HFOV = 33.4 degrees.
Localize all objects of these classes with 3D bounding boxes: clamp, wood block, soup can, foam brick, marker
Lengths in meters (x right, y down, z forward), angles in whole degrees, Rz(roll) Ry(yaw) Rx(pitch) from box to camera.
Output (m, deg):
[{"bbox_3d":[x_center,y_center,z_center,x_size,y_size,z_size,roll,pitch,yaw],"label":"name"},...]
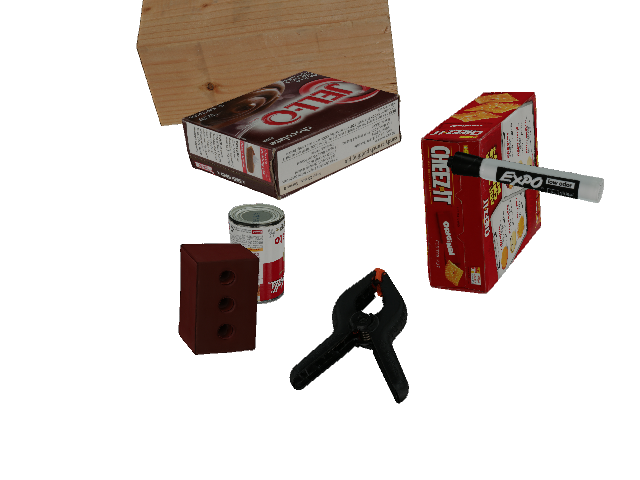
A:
[{"bbox_3d":[0.054,0.100,1.102,0.120,0.171,0.039,16,-40,18],"label":"clamp"},{"bbox_3d":[-0.042,-0.169,0.910,0.206,0.090,0.091,-6,-43,5],"label":"wood block"},{"bbox_3d":[-0.076,0.015,1.259,0.068,0.102,0.068,1,23,-1],"label":"soup can"},{"bbox_3d":[-0.082,0.045,0.854,0.052,0.078,0.051,-3,14,-21],"label":"foam brick"},{"bbox_3d":[0.155,-0.050,0.818,0.121,0.020,0.020,14,6,24],"label":"marker"}]

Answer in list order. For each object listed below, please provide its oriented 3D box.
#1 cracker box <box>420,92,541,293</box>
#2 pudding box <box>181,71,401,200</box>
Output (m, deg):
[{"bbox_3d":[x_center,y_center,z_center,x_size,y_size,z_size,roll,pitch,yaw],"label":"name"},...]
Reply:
[{"bbox_3d":[0.176,-0.059,1.151,0.072,0.164,0.213,4,21,26],"label":"cracker box"},{"bbox_3d":[-0.017,-0.071,0.686,0.113,0.039,0.090,-30,35,-35],"label":"pudding box"}]
